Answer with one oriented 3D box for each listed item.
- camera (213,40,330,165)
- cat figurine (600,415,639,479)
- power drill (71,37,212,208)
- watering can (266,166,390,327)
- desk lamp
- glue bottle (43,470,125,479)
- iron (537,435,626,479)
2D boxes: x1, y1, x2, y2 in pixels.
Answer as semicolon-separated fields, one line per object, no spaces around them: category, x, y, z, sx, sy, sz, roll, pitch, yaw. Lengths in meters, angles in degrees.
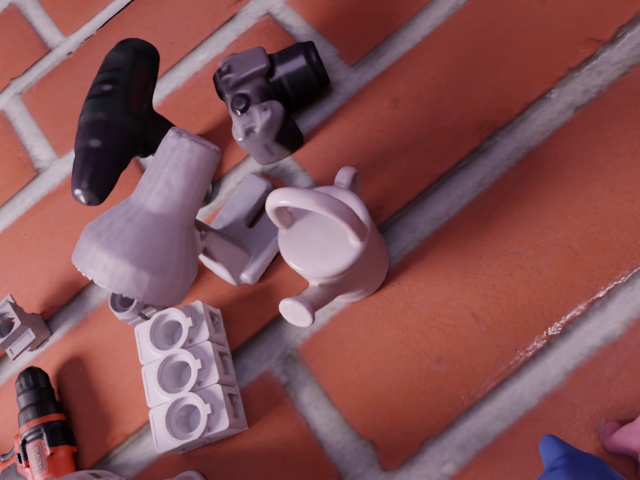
camera;-0.057;-0.195;0.736;0.136;0.101;0.143;-23;66;8
cat figurine;0.308;0.147;0.492;0.067;0.118;0.128;37;85;25
power drill;-0.209;-0.114;0.693;0.075;0.209;0.229;-7;69;15
watering can;0.008;0.002;0.593;0.100;0.194;0.173;-10;68;14
desk lamp;-0.139;-0.018;0.635;0.117;0.214;0.203;31;82;24
glue bottle;-0.255;0.268;0.588;0.078;0.173;0.037;18;77;22
iron;0.264;0.274;0.446;0.257;0.142;0.119;37;84;25
